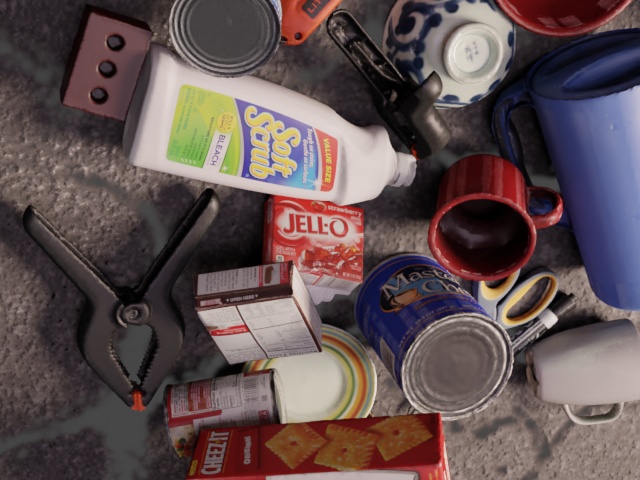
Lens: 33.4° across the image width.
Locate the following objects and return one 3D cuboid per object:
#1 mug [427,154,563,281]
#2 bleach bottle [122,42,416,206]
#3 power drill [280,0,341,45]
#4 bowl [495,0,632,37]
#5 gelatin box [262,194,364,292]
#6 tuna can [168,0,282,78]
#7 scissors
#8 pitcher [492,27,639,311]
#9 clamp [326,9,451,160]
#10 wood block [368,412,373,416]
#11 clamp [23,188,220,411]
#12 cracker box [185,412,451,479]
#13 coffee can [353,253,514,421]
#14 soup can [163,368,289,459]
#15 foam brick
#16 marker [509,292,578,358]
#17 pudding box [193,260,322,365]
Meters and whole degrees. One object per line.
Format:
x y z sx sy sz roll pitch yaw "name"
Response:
0.156 -0.026 0.949 0.117 0.081 0.093 -10 123 16 "mug"
-0.033 -0.089 0.901 0.250 0.068 0.103 10 110 -21 "bleach bottle"
-0.047 -0.260 0.833 0.187 0.057 0.184 39 100 -22 "power drill"
0.202 -0.256 0.904 0.162 0.055 0.162 -5 112 -14 "bowl"
-0.006 0.001 0.939 0.089 0.030 0.073 12 63 -20 "gelatin box"
-0.072 -0.170 0.820 0.086 0.033 0.086 1 128 1 "tuna can"
0.143 0.083 1.043 0.202 0.016 0.096 -37 115 0 "scissors"
0.267 -0.057 0.971 0.144 0.149 0.243 -31 120 -19 "pitcher"
0.075 -0.113 0.885 0.039 0.120 0.171 -43 141 0 "clamp"
0.066 0.281 1.059 0.090 0.091 0.206 -32 115 -2 "wood block"
-0.157 0.051 0.935 0.164 0.036 0.210 -12 116 -12 "clamp"
0.009 0.235 0.926 0.214 0.072 0.164 -5 122 10 "cracker box"
0.099 0.084 0.962 0.102 0.140 0.103 -5 112 -14 "coffee can"
-0.084 0.156 0.966 0.102 0.068 0.068 -10 114 4 "soup can"
-0.171 -0.141 0.847 0.053 0.051 0.078 14 106 -20 "foam brick"
0.207 0.094 1.064 0.121 0.020 0.020 -40 116 2 "marker"
-0.052 0.065 0.930 0.090 0.039 0.113 -9 148 9 "pudding box"
